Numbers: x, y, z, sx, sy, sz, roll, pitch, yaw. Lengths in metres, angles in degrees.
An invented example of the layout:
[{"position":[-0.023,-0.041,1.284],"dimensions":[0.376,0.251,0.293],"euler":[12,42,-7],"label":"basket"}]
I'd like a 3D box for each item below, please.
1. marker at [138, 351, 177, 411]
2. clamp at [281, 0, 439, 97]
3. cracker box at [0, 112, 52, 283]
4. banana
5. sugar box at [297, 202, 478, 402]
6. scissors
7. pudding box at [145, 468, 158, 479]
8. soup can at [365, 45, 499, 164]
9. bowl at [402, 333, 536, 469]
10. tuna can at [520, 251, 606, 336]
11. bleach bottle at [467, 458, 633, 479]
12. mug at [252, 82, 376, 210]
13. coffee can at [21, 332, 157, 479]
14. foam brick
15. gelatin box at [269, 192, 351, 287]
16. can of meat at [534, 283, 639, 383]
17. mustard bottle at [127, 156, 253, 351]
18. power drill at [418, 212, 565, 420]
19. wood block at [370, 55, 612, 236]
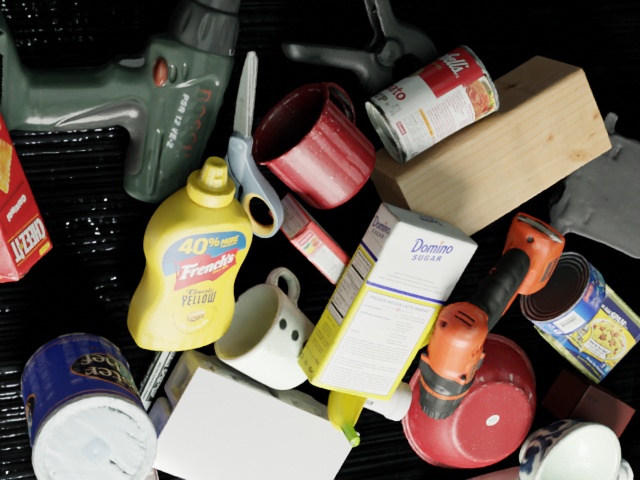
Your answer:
[{"position":[-0.160,0.134,1.020],"dimensions":[0.020,0.020,0.121],"euler":[23,98,-25],"label":"marker"},{"position":[0.059,-0.186,0.982],"dimensions":[0.171,0.039,0.120],"euler":[26,102,-31],"label":"clamp"},{"position":[-0.326,-0.064,0.828],"dimensions":[0.164,0.072,0.214],"euler":[-8,113,17],"label":"cracker box"},{"position":[0.064,0.127,1.063],"dimensions":[0.197,0.070,0.037],"euler":[-47,144,-31],"label":"banana"},{"position":[0.059,0.058,0.966],"dimensions":[0.093,0.048,0.176],"euler":[17,108,-32],"label":"sugar box"},{"position":[-0.054,-0.069,0.916],"dimensions":[0.096,0.202,0.016],"euler":[35,49,0],"label":"scissors"},{"position":[-0.209,0.257,1.031],"dimensions":[0.113,0.039,0.090],"euler":[-12,111,-16],"label":"pudding box"},{"position":[0.101,-0.122,0.966],"dimensions":[0.102,0.068,0.068],"euler":[-30,115,-4],"label":"soup can"},{"position":[0.171,0.182,1.134],"dimensions":[0.162,0.055,0.162],"euler":[-6,109,-18],"label":"bowl"},{"position":[0.252,0.056,1.104],"dimensions":[0.033,0.086,0.086],"euler":[38,92,-28],"label":"tuna can"},{"position":[0.236,0.289,1.189],"dimensions":[0.250,0.068,0.102],"euler":[-16,113,-17],"label":"bleach bottle"},{"position":[0.000,-0.091,0.973],"dimensions":[0.081,0.093,0.117],"euler":[42,54,-31],"label":"mug"},{"position":[-0.207,0.155,0.942],"dimensions":[0.102,0.140,0.103],"euler":[-6,109,-18],"label":"coffee can"},{"position":[0.297,0.185,1.182],"dimensions":[0.078,0.051,0.053],"euler":[30,94,-26],"label":"foam brick"},{"position":[-0.007,0.001,0.992],"dimensions":[0.030,0.089,0.073],"euler":[-43,116,1],"label":"gelatin box"},{"position":[0.291,0.094,1.147],"dimensions":[0.102,0.057,0.084],"euler":[41,92,-26],"label":"can of meat"},{"position":[-0.109,0.010,0.940],"dimensions":[0.096,0.058,0.192],"euler":[-5,130,-29],"label":"mustard bottle"},{"position":[0.162,0.077,1.044],"dimensions":[0.187,0.057,0.184],"euler":[-50,163,-29],"label":"power drill"},{"position":[0.159,-0.083,1.023],"dimensions":[0.206,0.091,0.090],"euler":[-31,115,-7],"label":"wood block"}]
